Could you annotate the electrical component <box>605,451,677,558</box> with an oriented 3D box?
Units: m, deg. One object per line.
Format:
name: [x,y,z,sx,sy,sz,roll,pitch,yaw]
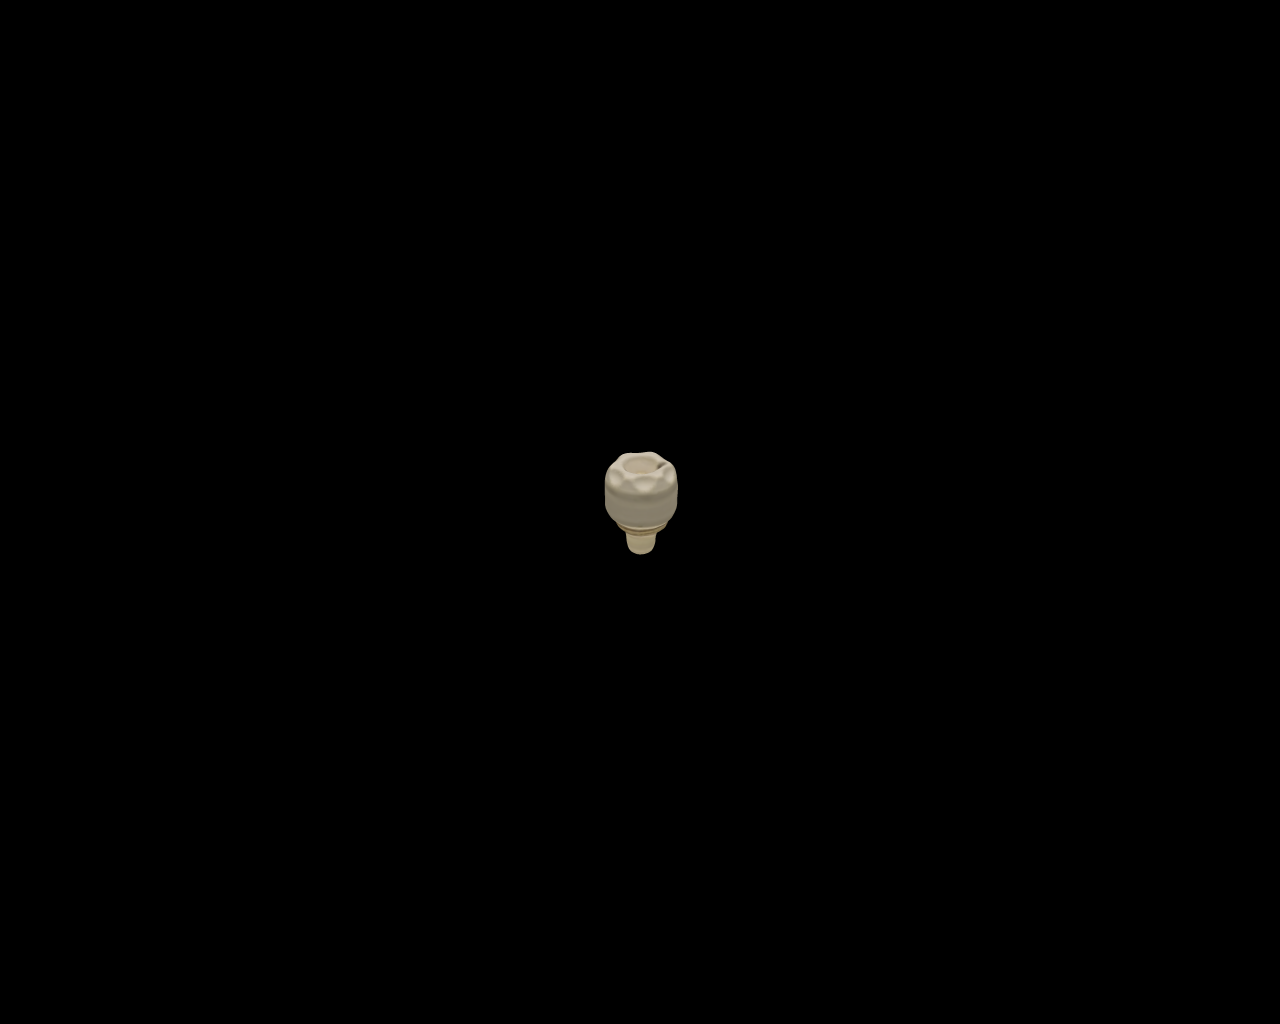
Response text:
electrical component: [0.001,-0.003,0.650,0.043,0.062,0.043,0,30,0]
